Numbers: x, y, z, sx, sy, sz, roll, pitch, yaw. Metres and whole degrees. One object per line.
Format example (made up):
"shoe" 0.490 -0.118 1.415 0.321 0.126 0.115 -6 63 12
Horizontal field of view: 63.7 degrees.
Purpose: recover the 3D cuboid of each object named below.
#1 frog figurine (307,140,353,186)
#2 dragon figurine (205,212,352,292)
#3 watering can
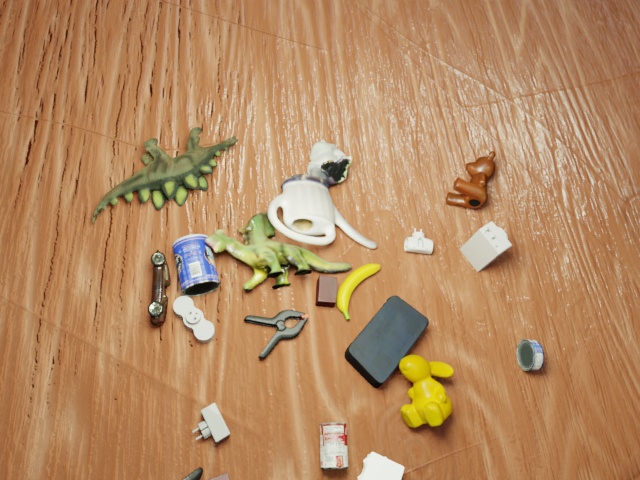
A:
"frog figurine" 0.016 -0.243 1.624 0.138 0.120 0.162 -33 38 -14
"dragon figurine" -0.124 0.014 1.463 0.411 0.119 0.247 -5 58 -30
"watering can" 0.005 -0.077 1.524 0.347 0.102 0.229 11 53 -26
